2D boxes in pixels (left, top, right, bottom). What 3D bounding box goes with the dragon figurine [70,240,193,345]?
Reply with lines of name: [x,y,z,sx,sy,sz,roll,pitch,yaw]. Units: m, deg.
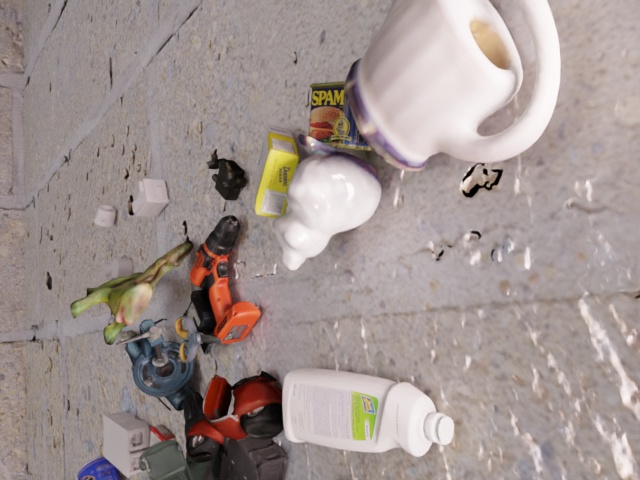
dragon figurine: [-0.357,0.084,1.078,0.242,0.121,0.416,-33,15,9]

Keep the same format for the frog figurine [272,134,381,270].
frog figurine: [0.002,-0.032,0.644,0.123,0.160,0.136,20,-4,21]

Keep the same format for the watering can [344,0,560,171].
watering can: [0.113,-0.222,0.544,0.104,0.353,0.220,0,-27,-38]
